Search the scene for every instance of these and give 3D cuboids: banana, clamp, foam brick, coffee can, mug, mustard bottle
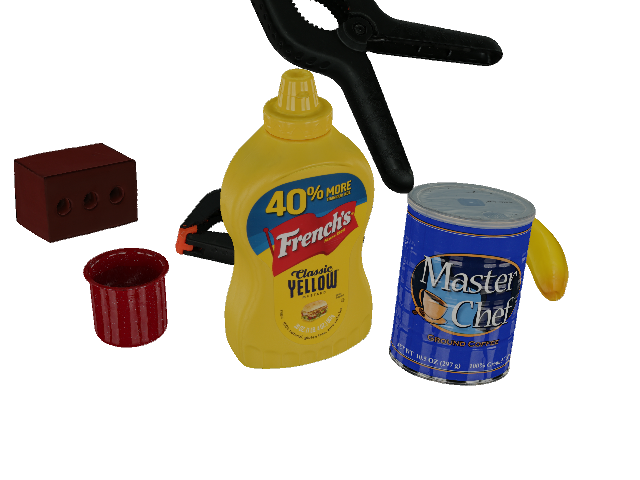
[{"bbox_3d":[0.195,0.000,1.072,0.069,0.037,0.198,-34,38,-13],"label":"banana"},{"bbox_3d":[0.023,-0.140,0.800,0.210,0.164,0.036,31,-30,-6],"label":"clamp"},{"bbox_3d":[-0.055,-0.029,0.981,0.171,0.120,0.039,-7,-41,-24],"label":"clamp"},{"bbox_3d":[-0.186,-0.038,0.812,0.078,0.053,0.051,-17,31,-36],"label":"foam brick"},{"bbox_3d":[0.115,0.033,0.876,0.103,0.140,0.103,5,19,-2],"label":"coffee can"},{"bbox_3d":[-0.222,0.061,1.194,0.117,0.081,0.093,24,36,37],"label":"mug"},{"bbox_3d":[-0.014,-0.014,0.663,0.096,0.192,0.058,-11,32,-19],"label":"mustard bottle"}]
